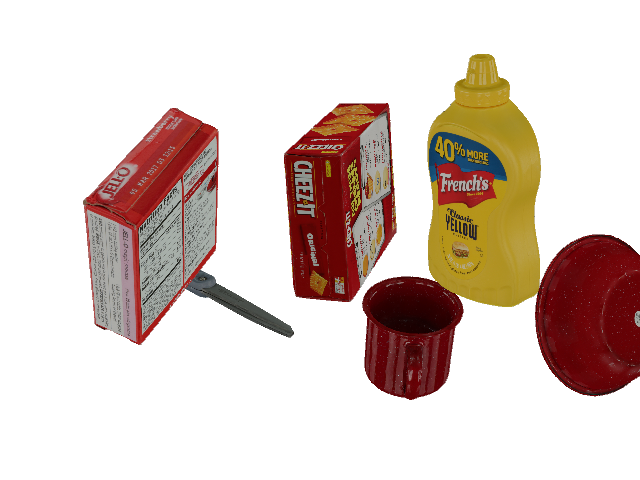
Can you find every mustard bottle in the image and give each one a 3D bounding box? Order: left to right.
[{"bbox_3d":[0.125,-0.049,0.826,0.058,0.192,0.096,-21,30,-34],"label":"mustard bottle"}]

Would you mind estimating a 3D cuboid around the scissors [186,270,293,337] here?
[{"bbox_3d":[-0.090,0.025,0.851,0.202,0.016,0.096,17,30,22],"label":"scissors"}]

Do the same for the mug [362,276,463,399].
[{"bbox_3d":[0.084,0.100,0.993,0.093,0.081,0.117,1,33,-2],"label":"mug"}]

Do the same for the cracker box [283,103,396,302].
[{"bbox_3d":[0.026,-0.049,1.186,0.072,0.164,0.213,2,21,18],"label":"cracker box"}]

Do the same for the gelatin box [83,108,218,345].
[{"bbox_3d":[-0.079,-0.006,0.504,0.030,0.089,0.073,23,49,14],"label":"gelatin box"}]

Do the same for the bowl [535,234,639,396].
[{"bbox_3d":[0.289,0.074,1.039,0.161,0.162,0.055,0,0,-28],"label":"bowl"}]
